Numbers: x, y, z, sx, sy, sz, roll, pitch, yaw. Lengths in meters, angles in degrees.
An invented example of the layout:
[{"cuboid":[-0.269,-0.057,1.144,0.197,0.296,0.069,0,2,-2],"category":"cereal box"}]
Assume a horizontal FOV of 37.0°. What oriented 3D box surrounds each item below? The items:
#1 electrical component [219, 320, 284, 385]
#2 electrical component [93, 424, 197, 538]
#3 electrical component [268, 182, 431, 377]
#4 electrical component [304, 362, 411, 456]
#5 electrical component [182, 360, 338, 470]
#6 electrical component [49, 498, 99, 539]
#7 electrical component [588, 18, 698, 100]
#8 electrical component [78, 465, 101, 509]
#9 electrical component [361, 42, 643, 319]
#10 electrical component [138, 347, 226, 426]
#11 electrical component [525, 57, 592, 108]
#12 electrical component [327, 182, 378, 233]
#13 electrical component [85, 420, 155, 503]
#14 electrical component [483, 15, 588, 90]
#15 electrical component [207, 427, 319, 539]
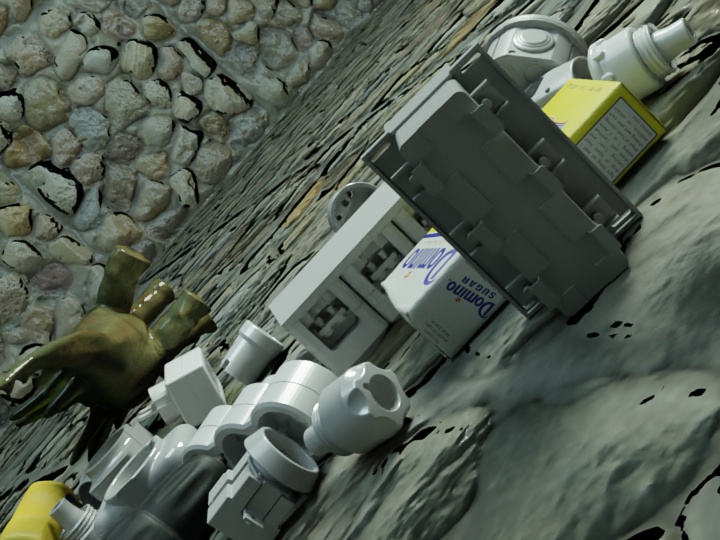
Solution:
[{"cuboid":[-0.095,0.073,0.933,0.046,0.040,0.040,-54,13,-4],"category":"electrical component"},{"cuboid":[-0.139,0.158,0.758,0.095,0.059,0.053,-45,12,9],"category":"electrical component"},{"cuboid":[0.013,-0.003,0.749,0.150,0.062,0.089,-47,12,-2],"category":"electrical component"},{"cuboid":[-0.006,0.081,0.591,0.062,0.043,0.043,-40,14,35],"category":"electrical component"},{"cuboid":[-0.055,0.093,0.696,0.138,0.052,0.073,-34,17,44],"category":"electrical component"},{"cuboid":[-0.221,0.209,0.864,0.048,0.062,0.048,-44,13,13],"category":"electrical component"},{"cuboid":[0.174,-0.130,0.657,0.062,0.048,0.048,-30,19,33],"category":"electrical component"},{"cuboid":[-0.237,0.195,1.007,0.079,0.044,0.077,-39,14,32],"category":"electrical component"},{"cuboid":[0.072,-0.038,0.523,0.079,0.121,0.063,-44,15,12],"category":"electrical component"},{"cuboid":[-0.166,0.114,0.970,0.076,0.047,0.083,-29,11,-6],"category":"electrical component"},{"cuboid":[0.123,-0.094,0.712,0.077,0.043,0.079,-35,17,44],"category":"electrical component"},{"cuboid":[-0.003,-0.052,0.986,0.055,0.055,0.047,-48,8,-4],"category":"electrical component"},{"cuboid":[-0.197,0.171,0.923,0.050,0.056,0.089,-46,12,2],"category":"electrical component"},{"cuboid":[0.123,-0.137,0.770,0.080,0.080,0.051,-36,22,42],"category":"electrical component"},{"cuboid":[-0.056,0.125,0.620,0.055,0.048,0.066,-53,12,5],"category":"electrical component"}]
